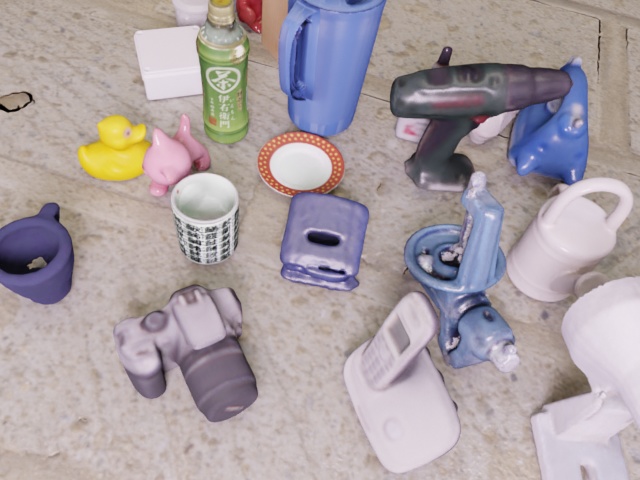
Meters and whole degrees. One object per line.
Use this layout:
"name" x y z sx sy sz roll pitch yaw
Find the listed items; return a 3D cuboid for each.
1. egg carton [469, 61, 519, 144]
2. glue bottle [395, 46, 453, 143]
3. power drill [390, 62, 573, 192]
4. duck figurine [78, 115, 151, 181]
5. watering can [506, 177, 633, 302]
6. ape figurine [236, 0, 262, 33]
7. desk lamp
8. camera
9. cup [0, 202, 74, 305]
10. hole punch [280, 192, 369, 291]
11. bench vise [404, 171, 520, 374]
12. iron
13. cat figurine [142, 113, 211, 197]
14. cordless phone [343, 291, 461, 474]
"egg carton" 0.271 -0.227 0.941 0.107 0.069 0.150 33 58 15
"glue bottle" 0.166 -0.217 0.858 0.078 0.173 0.037 9 55 -1
"power drill" 0.203 -0.161 0.803 0.229 0.208 0.075 3 56 -5
"duck figurine" -0.285 -0.135 0.795 0.105 0.086 0.077 -11 58 -14
"watering can" 0.320 -0.003 0.720 0.101 0.194 0.172 -12 58 -15
"ape figurine" -0.113 -0.430 1.014 0.078 0.092 0.076 -30 64 -24
"desk lamp" 0.311 0.171 0.589 0.118 0.213 0.203 4 56 -4
"camera" -0.137 0.129 0.626 0.143 0.101 0.136 -22 61 -20
"cup" -0.327 0.023 0.677 0.091 0.095 0.118 8 55 -2
"hole punch" 0.007 0.003 0.737 0.108 0.091 0.101 10 55 0
"bench vise" 0.185 0.036 0.660 0.122 0.220 0.207 -30 64 -24
"iron" 0.379 -0.209 0.899 0.118 0.141 0.258 16 55 4
"cat figurine" -0.197 -0.114 0.773 0.067 0.118 0.128 13 55 2
"cordless phone" 0.095 0.147 0.594 0.094 0.185 0.147 -18 60 -18
